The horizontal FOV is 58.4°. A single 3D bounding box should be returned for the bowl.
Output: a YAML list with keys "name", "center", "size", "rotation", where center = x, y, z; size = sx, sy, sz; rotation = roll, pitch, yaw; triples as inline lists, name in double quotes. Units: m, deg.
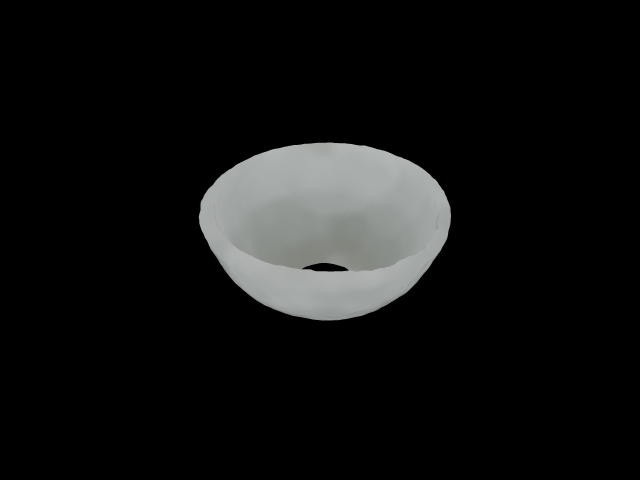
- name: "bowl"
  center: [0.004, 0.001, 0.400]
  size: [0.167, 0.075, 0.167]
  rotation: [0, 37, 0]
